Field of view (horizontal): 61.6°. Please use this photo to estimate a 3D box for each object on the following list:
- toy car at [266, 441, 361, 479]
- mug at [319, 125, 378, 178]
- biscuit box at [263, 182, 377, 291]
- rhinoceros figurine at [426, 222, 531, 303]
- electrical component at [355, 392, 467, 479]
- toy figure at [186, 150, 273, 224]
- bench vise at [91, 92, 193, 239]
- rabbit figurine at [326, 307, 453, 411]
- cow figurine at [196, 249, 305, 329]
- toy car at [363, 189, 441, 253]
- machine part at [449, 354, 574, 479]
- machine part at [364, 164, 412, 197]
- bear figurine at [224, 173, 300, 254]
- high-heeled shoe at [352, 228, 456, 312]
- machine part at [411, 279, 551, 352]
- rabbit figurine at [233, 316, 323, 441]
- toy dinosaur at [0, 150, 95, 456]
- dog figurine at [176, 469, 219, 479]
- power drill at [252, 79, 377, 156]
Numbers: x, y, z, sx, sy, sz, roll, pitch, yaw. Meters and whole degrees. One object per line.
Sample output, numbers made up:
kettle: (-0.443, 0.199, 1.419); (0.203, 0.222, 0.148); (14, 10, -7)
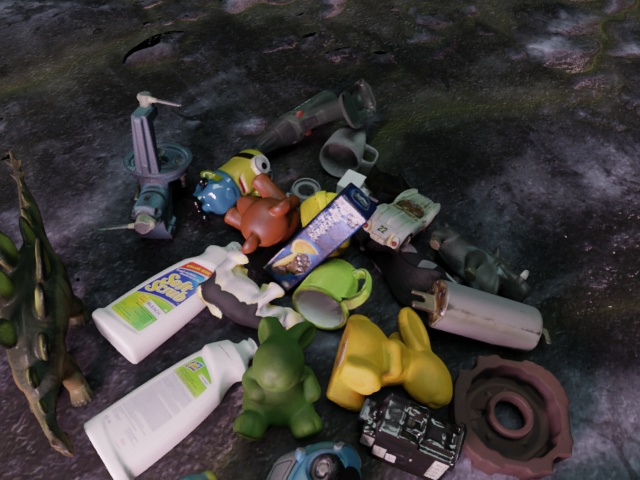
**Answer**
toy car: (-0.020, 0.324, 0.677); (0.103, 0.109, 0.161); (13, 61, 35)
mug: (0.065, -0.184, 1.078); (0.110, 0.080, 0.107); (14, 45, 11)
biscuit box: (-0.002, -0.003, 0.852); (0.059, 0.202, 0.063); (46, 32, -2)
rhinoceros figurine: (0.267, 0.046, 0.925); (0.190, 0.073, 0.112); (39, 49, 25)
electrical component: (0.114, 0.261, 0.716); (0.134, 0.114, 0.058); (22, 52, 10)
toy figure: (-0.168, -0.106, 1.000); (0.180, 0.082, 0.089); (-38, 64, -25)
bench vise: (-0.290, -0.127, 0.920); (0.129, 0.240, 0.224); (9, 37, 7)
rabbit figurine: (0.110, 0.185, 0.787); (0.173, 0.121, 0.162); (18, 40, 4)
cow figurine: (-0.105, 0.103, 0.831); (0.167, 0.068, 0.098); (42, 65, 0)
toy car: (0.141, -0.037, 0.903); (0.074, 0.056, 0.202); (34, 32, 19)
machine part: (0.270, 0.253, 0.771); (0.179, 0.056, 0.179); (1, 53, -2)
machine part: (0.141, -0.095, 1.004); (0.138, 0.039, 0.084); (15, 45, -43)
bear figurine: (-0.101, -0.042, 0.881); (0.132, 0.196, 0.120); (39, 95, 8)
high-heeled shoe: (0.158, 0.041, 0.937); (0.249, 0.086, 0.145); (35, 24, 0)
machine part: (0.252, 0.118, 0.834); (0.243, 0.079, 0.079); (16, 52, -11)
rabbit figurine: (-0.046, 0.181, 0.731); (0.121, 0.170, 0.159); (9, 53, 2)
toy dinosaur: (-0.404, 0.079, 0.768); (0.105, 0.198, 0.472); (-16, 57, -20)
dog figurine: (-0.113, 0.388, 0.571); (0.108, 0.191, 0.219); (-16, 40, -24)
power drill: (-0.003, -0.238, 1.068); (0.232, 0.207, 0.086); (-45, 111, -39)
